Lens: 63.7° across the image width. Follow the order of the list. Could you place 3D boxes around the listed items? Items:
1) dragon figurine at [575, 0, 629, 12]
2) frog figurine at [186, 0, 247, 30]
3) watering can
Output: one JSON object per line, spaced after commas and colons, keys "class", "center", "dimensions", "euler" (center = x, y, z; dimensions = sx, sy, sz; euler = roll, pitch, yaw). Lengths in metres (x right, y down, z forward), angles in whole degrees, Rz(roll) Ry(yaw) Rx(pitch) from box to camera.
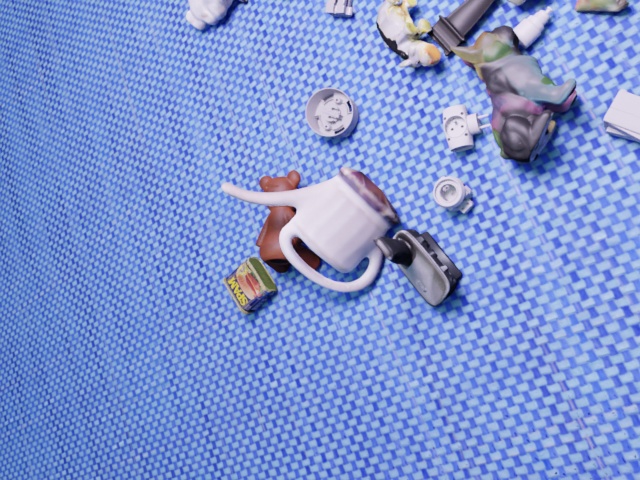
{"class": "dragon figurine", "center": [0.577, -0.500, 0.778], "dimensions": [0.406, 0.123, 0.243], "euler": [-29, 91, 27]}
{"class": "frog figurine", "center": [-0.270, -0.588, 1.234], "dimensions": [0.158, 0.124, 0.137], "euler": [-29, 93, 13]}
{"class": "watering can", "center": [0.003, -0.049, 0.982], "dimensions": [0.345, 0.105, 0.224], "euler": [42, 95, -15]}
